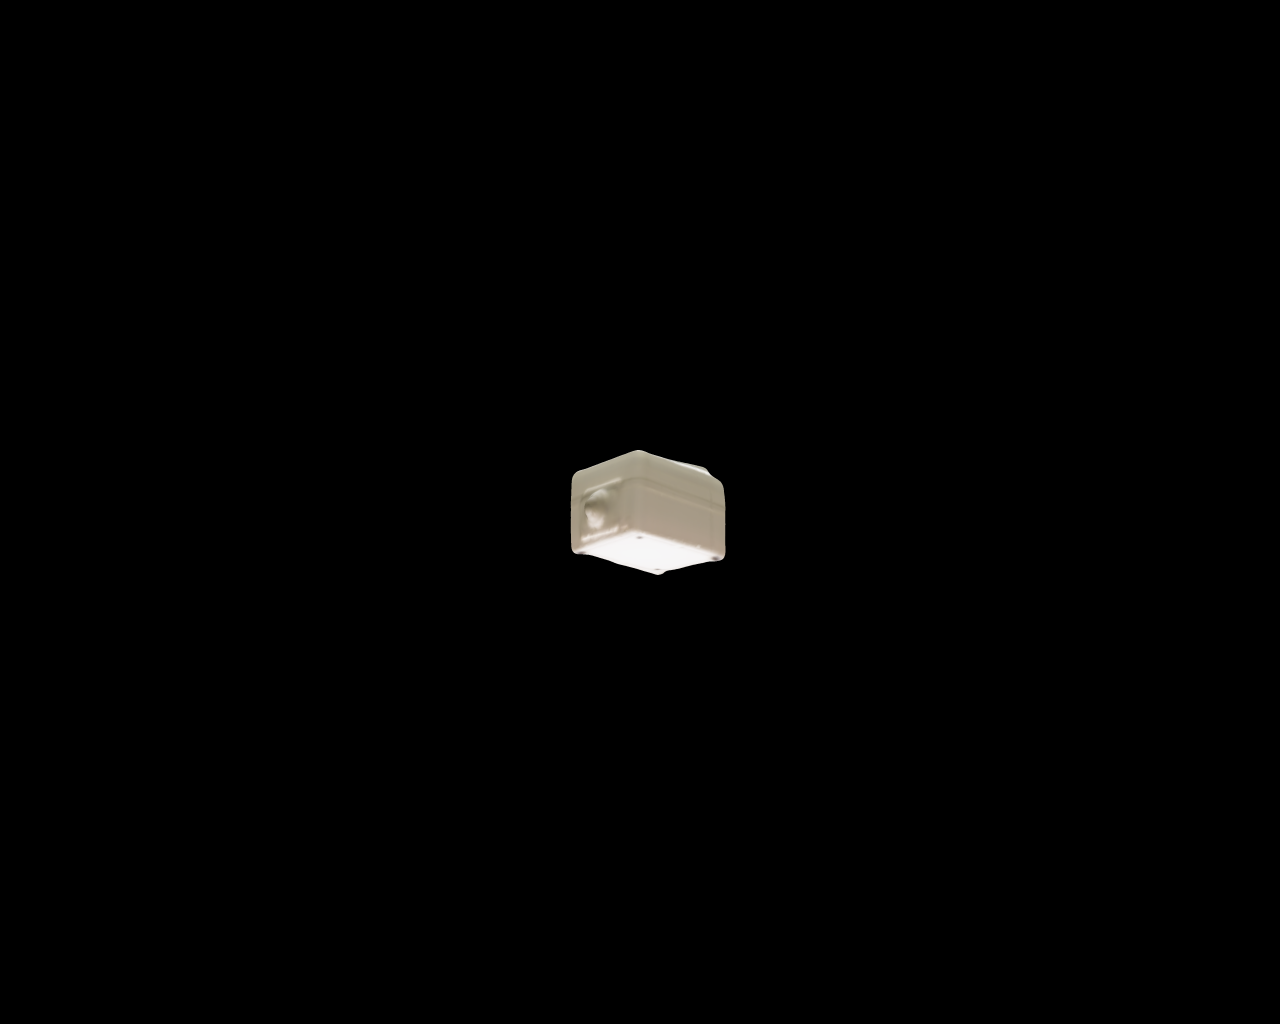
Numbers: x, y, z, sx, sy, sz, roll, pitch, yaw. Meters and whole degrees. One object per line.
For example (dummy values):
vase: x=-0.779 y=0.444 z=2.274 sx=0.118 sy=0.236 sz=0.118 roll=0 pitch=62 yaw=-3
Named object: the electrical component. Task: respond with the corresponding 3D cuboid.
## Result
electrical component: x=0.001 y=-0.003 z=0.650 sx=0.061 sy=0.061 sz=0.096 roll=-18 pitch=-26 yaw=41
